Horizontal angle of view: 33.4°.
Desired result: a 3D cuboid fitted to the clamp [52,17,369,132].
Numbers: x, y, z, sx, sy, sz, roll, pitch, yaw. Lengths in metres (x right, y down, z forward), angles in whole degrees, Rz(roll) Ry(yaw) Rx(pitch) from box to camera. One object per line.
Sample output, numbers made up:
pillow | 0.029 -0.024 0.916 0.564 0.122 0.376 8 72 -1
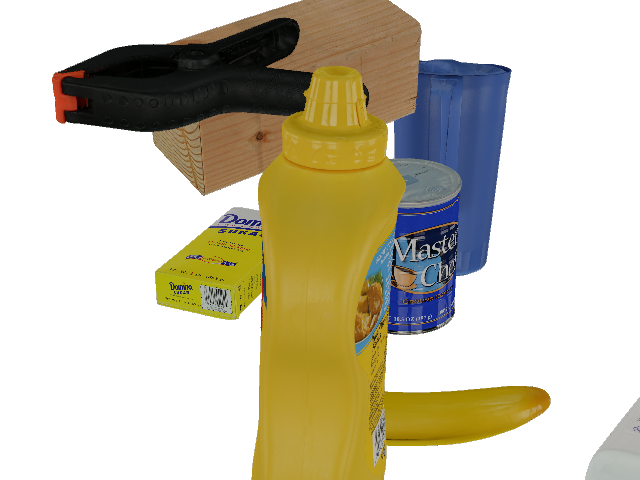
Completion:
clamp | -0.068 -0.097 0.618 0.171 0.039 0.120 -3 26 -14

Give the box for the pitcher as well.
pitcher | 0.143 -0.084 1.228 0.149 0.243 0.145 -9 19 -32

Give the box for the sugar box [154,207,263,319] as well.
sugar box | -0.092 0.020 1.136 0.093 0.048 0.176 11 30 20

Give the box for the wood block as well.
wood block | -0.028 -0.127 0.866 0.205 0.091 0.090 -24 46 -25

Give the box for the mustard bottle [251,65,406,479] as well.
mustard bottle | 0.003 0.023 0.440 0.058 0.192 0.096 8 25 11

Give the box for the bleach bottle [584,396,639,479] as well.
bleach bottle | 0.248 0.103 0.628 0.103 0.068 0.250 18 29 32

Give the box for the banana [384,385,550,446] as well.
banana | 0.062 0.120 0.764 0.198 0.037 0.069 2 28 15

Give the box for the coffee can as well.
coffee can | 0.081 0.005 1.025 0.103 0.140 0.103 -1 27 0
